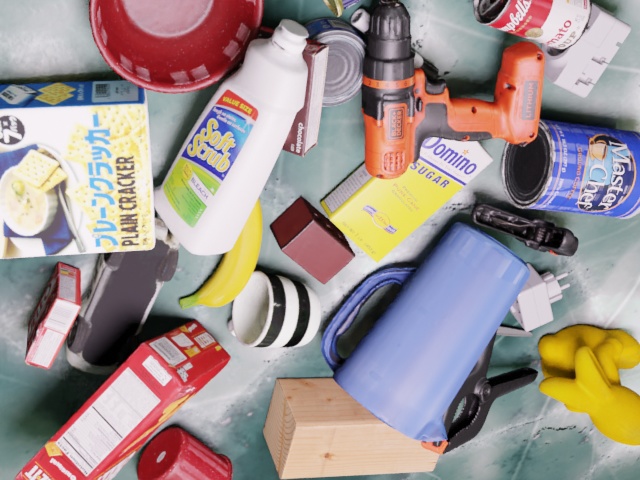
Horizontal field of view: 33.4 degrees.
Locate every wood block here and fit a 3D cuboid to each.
[{"bbox_3d":[0.046,0.233,1.334,0.205,0.090,0.091,2,122,-21],"label":"wood block"}]

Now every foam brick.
[{"bbox_3d":[-0.008,0.001,1.184,0.051,0.053,0.078,-43,126,10],"label":"foam brick"}]

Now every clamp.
[{"bbox_3d":[0.198,0.185,1.321,0.209,0.036,0.164,-54,130,-22],"label":"clamp"},{"bbox_3d":[0.261,-0.004,1.234,0.171,0.120,0.039,13,101,-52],"label":"clamp"}]

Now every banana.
[{"bbox_3d":[-0.097,0.003,1.163,0.069,0.037,0.198,6,120,-25],"label":"banana"}]

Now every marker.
[{"bbox_3d":[0.080,-0.199,1.104,0.121,0.020,0.020,31,108,-33],"label":"marker"}]

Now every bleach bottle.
[{"bbox_3d":[-0.079,-0.105,1.029,0.067,0.103,0.251,-7,138,-42],"label":"bleach bottle"}]

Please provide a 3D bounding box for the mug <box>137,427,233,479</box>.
[{"bbox_3d":[-0.175,0.283,1.299,0.117,0.093,0.081,-17,131,38],"label":"mug"}]

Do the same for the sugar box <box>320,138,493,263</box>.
[{"bbox_3d":[0.096,-0.064,1.182,0.176,0.048,0.093,-41,125,11],"label":"sugar box"}]

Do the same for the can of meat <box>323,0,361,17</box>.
[{"bbox_3d":[0.031,-0.278,1.011,0.084,0.057,0.102,-28,128,-3],"label":"can of meat"}]

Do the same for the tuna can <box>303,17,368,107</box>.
[{"bbox_3d":[0.008,-0.179,1.082,0.086,0.034,0.086,-9,124,-14],"label":"tuna can"}]

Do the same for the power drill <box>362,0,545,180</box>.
[{"bbox_3d":[0.132,-0.158,1.085,0.187,0.057,0.184,-7,118,-14],"label":"power drill"}]

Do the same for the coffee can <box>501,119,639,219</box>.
[{"bbox_3d":[0.292,-0.080,1.206,0.140,0.103,0.103,5,120,-22],"label":"coffee can"}]

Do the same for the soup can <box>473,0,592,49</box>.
[{"bbox_3d":[0.218,-0.241,1.094,0.102,0.068,0.069,12,117,-26],"label":"soup can"}]

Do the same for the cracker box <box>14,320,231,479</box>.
[{"bbox_3d":[-0.210,0.193,1.170,0.072,0.164,0.214,45,102,6],"label":"cracker box"}]

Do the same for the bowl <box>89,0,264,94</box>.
[{"bbox_3d":[-0.136,-0.220,0.989,0.162,0.055,0.162,-9,125,-14],"label":"bowl"}]

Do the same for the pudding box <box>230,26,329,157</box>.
[{"bbox_3d":[-0.042,-0.149,1.051,0.090,0.039,0.113,20,126,21],"label":"pudding box"}]

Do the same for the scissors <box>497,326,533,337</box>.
[{"bbox_3d":[0.186,0.093,1.338,0.201,0.016,0.096,-5,124,-17],"label":"scissors"}]

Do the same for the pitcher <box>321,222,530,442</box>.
[{"bbox_3d":[0.125,0.098,1.237,0.149,0.145,0.243,35,90,-25],"label":"pitcher"}]

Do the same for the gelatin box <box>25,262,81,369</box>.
[{"bbox_3d":[-0.282,0.080,1.125,0.030,0.073,0.089,22,114,-22],"label":"gelatin box"}]
